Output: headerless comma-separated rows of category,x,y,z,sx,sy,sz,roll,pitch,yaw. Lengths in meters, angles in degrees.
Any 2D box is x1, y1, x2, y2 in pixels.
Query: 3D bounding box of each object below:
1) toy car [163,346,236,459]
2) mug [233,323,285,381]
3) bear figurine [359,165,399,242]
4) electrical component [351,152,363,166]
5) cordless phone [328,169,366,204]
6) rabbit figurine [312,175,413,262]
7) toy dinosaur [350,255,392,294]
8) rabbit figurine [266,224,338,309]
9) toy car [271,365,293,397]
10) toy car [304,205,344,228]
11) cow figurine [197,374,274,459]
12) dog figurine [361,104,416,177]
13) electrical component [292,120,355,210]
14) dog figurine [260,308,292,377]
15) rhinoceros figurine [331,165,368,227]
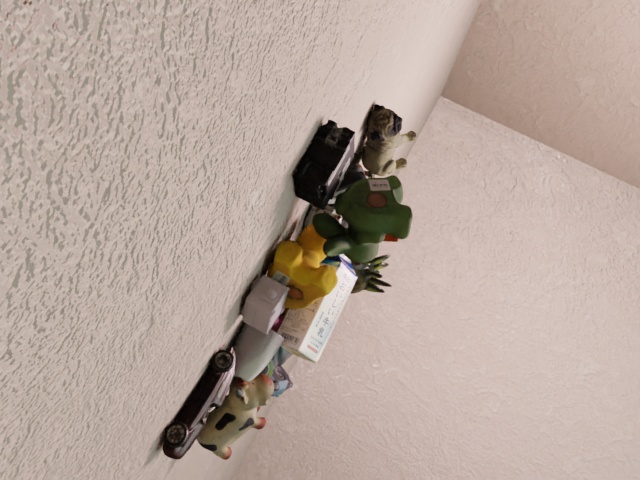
toy car,-0.195,0.274,0.909,0.202,0.053,0.089,-57,168,-30
mug,-0.136,0.209,1.029,0.110,0.080,0.107,8,-118,58
bear figurine,0.145,-0.098,1.420,0.120,0.132,0.196,70,21,-71
electrical component,0.077,-0.173,1.293,0.094,0.021,0.063,-58,172,-42
cordless phone,0.092,-0.086,1.074,0.146,0.184,0.088,15,97,-82
rabbit figurine,0.074,-0.013,0.959,0.170,0.159,0.121,100,-26,-49
toy dinosaur,0.077,0.092,1.383,0.471,0.199,0.105,117,-21,-78
rabbit figurine,-0.024,0.046,1.014,0.162,0.122,0.173,115,-2,-50
toy car,-0.150,0.385,1.448,0.103,0.109,0.161,-43,167,9
toy car,-0.002,-0.003,1.145,0.056,0.074,0.201,-57,171,-36
cow figurine,-0.170,0.337,1.067,0.195,0.086,0.127,-42,130,7
dog figurine,0.138,-0.227,1.288,0.190,0.121,0.172,-7,116,-67
electrical component,0.007,-0.116,0.875,0.115,0.058,0.134,-59,172,-11
dog figurine,-0.112,0.244,1.185,0.219,0.108,0.191,-57,175,-9
rhinoceros figurine,0.051,-0.078,1.220,0.112,0.073,0.190,95,13,-82
